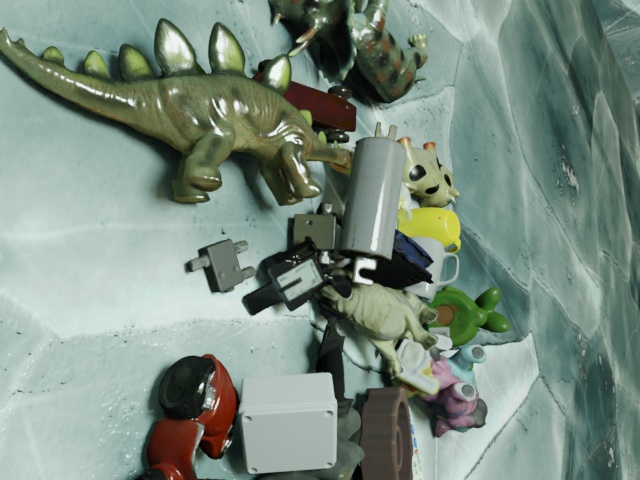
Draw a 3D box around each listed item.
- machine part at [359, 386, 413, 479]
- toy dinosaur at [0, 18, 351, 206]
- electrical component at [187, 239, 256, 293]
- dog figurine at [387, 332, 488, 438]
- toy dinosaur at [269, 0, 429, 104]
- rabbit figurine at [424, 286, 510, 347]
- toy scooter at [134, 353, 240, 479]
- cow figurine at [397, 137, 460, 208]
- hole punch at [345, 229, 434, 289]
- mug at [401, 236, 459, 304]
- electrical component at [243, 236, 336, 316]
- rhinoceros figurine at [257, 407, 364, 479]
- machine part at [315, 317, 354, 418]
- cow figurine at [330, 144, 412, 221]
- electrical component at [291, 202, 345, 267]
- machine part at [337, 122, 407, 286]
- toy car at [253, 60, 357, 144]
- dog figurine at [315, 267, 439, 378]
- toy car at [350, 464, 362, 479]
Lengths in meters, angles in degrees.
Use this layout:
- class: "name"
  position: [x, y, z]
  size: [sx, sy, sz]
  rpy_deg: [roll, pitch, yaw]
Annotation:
- class: "machine part"
  position: [0.100, 0.308, 0.798]
  size: [0.179, 0.056, 0.179]
  rpy_deg: [-7, 90, -74]
- class: "toy dinosaur"
  position: [-0.133, -0.144, 0.626]
  size: [0.471, 0.105, 0.198]
  rpy_deg: [4, 77, -41]
- class: "electrical component"
  position: [-0.121, 0.034, 0.666]
  size: [0.094, 0.021, 0.063]
  rpy_deg: [-23, 101, -49]
- class: "dog figurine"
  position: [0.205, 0.265, 0.942]
  size: [0.219, 0.192, 0.108]
  rpy_deg: [87, 20, -51]
- class: "toy dinosaur"
  position: [0.094, -0.305, 0.911]
  size: [0.404, 0.131, 0.192]
  rpy_deg: [27, 76, -48]
- class: "rabbit figurine"
  position: [0.266, 0.135, 1.011]
  size: [0.170, 0.159, 0.121]
  rpy_deg: [10, 65, -63]
- class: "toy scooter"
  position: [-0.129, 0.224, 0.583]
  size: [0.135, 0.075, 0.184]
  rpy_deg: [48, 47, -44]
- class: "cow figurine"
  position: [0.194, -0.116, 1.007]
  size: [0.195, 0.086, 0.127]
  rpy_deg: [-1, 78, -51]
- class: "hole punch"
  position: [0.114, 0.021, 0.873]
  size: [0.142, 0.116, 0.092]
  rpy_deg: [39, 48, -38]
- class: "mug"
  position: [0.187, 0.060, 0.945]
  size: [0.080, 0.110, 0.107]
  rpy_deg: [73, 26, -61]
- class: "electrical component"
  position: [-0.046, 0.056, 0.722]
  size: [0.119, 0.048, 0.074]
  rpy_deg: [-32, 109, -4]
- class: "rhinoceros figurine"
  position: [-0.012, 0.291, 0.685]
  size: [0.190, 0.112, 0.073]
  rpy_deg: [-35, 133, -32]
- class: "machine part"
  position: [0.017, 0.177, 0.727]
  size: [0.039, 0.084, 0.139]
  rpy_deg: [10, 34, -12]
- class: "cow figurine"
  position: [0.086, -0.105, 0.879]
  size: [0.167, 0.068, 0.098]
  rpy_deg: [46, 38, -24]
- class: "electrical component"
  position: [-0.002, -0.004, 0.782]
  size: [0.045, 0.078, 0.102]
  rpy_deg: [95, -9, -77]
- class: "machine part"
  position: [0.075, -0.056, 0.771]
  size: [0.079, 0.079, 0.243]
  rpy_deg: [22, 75, -45]
- class: "toy car"
  position: [-0.022, -0.198, 0.798]
  size: [0.202, 0.053, 0.089]
  rpy_deg: [4, 84, -44]
- class: "dog figurine"
  position: [0.080, 0.094, 0.842]
  size: [0.190, 0.121, 0.172]
  rpy_deg: [44, 8, -9]
- class: "toy car"
  position: [0.030, 0.394, 0.747]
  size: [0.073, 0.056, 0.201]
  rpy_deg: [-7, 90, -56]
